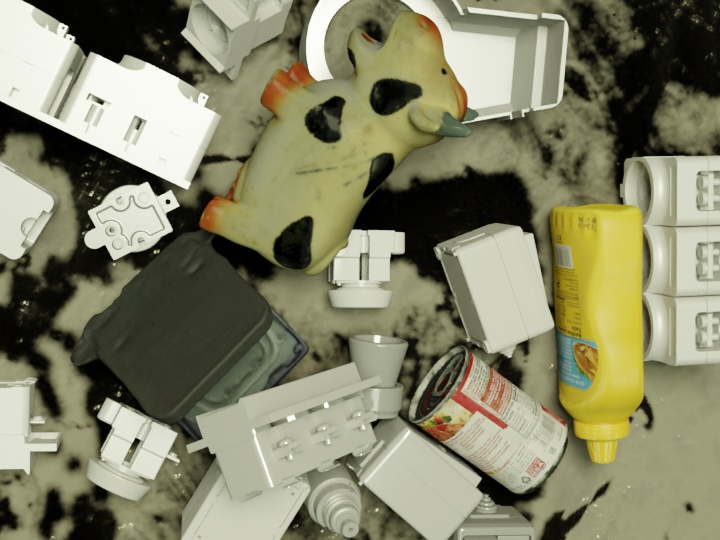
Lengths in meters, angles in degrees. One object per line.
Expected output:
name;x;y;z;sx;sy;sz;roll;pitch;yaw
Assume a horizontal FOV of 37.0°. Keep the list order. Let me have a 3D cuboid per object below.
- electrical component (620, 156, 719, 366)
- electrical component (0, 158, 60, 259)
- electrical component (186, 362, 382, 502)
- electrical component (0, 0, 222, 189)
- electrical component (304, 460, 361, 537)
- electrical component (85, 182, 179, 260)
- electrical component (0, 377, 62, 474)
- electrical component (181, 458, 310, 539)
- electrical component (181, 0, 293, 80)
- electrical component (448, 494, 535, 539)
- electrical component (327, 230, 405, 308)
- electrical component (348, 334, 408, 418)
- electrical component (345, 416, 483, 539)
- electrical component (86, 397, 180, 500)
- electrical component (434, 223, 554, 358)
electrical component;0.237;-0.010;0.805;0.062;0.089;0.150;-2;95;-10
electrical component;-0.256;-0.051;0.729;0.089;0.056;0.050;32;89;-11
electrical component;-0.045;0.110;0.731;0.079;0.121;0.063;-25;82;35
electrical component;-0.187;-0.121;0.710;0.186;0.105;0.060;25;90;-11
electrical component;-0.018;0.169;0.784;0.040;0.078;0.040;-6;109;-17
electrical component;-0.159;-0.035;0.748;0.066;0.055;0.048;-28;99;-7
electrical component;-0.251;0.107;0.751;0.081;0.042;0.063;2;93;-11
electrical component;-0.087;0.172;0.780;0.062;0.061;0.096;30;96;-13
electrical component;-0.083;-0.176;0.741;0.042;0.081;0.064;46;57;10
electrical component;0.096;0.220;0.814;0.062;0.061;0.096;2;94;-10
electrical component;0.000;0.000;0.786;0.066;0.048;0.055;1;87;-10
electrical component;0.011;0.078;0.795;0.045;0.045;0.055;5;94;-11
electrical component;0.037;0.147;0.797;0.096;0.062;0.061;43;87;-11
electrical component;-0.164;0.130;0.768;0.066;0.048;0.055;28;82;-11
electrical component;0.104;0.017;0.797;0.061;0.062;0.096;-21;98;-8
